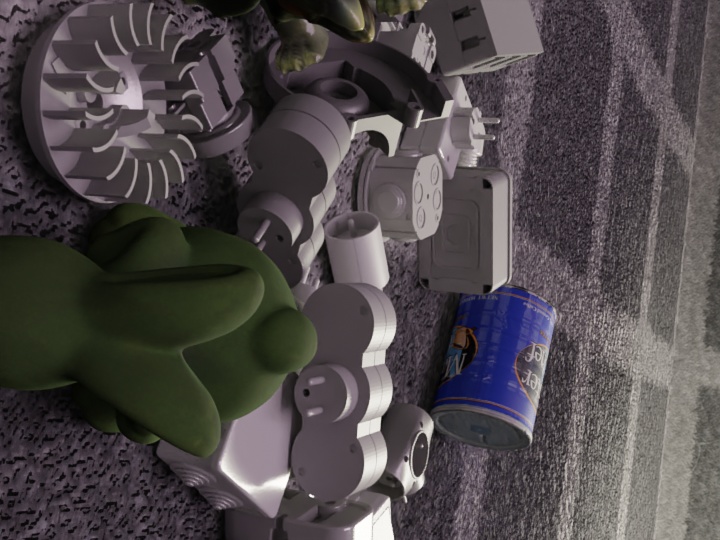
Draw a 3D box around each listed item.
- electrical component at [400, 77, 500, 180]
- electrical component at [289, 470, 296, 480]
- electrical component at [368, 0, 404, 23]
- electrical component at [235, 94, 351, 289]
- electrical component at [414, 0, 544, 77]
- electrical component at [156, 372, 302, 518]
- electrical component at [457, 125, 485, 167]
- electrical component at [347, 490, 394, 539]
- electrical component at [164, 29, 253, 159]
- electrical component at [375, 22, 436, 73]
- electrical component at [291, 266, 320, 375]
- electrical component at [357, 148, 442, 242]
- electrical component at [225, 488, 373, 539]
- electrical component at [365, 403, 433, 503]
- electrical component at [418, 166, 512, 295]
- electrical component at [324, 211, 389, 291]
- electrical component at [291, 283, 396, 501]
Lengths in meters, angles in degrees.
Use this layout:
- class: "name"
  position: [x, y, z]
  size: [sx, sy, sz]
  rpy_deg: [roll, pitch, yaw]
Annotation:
- class: "electrical component"
  position: [0.087, -0.127, 0.965]
  size: [0.047, 0.076, 0.083]
  rpy_deg: [58, 43, -53]
- class: "electrical component"
  position: [-0.041, 0.122, 0.758]
  size: [0.047, 0.055, 0.055]
  rpy_deg: [44, 54, -64]
- class: "electrical component"
  position: [0.012, -0.235, 0.803]
  size: [0.050, 0.056, 0.089]
  rpy_deg: [26, 70, -64]
- class: "electrical component"
  position: [-0.051, -0.035, 0.660]
  size: [0.138, 0.052, 0.073]
  rpy_deg: [108, 8, -48]
- class: "electrical component"
  position: [0.109, -0.231, 0.992]
  size: [0.150, 0.062, 0.089]
  rpy_deg: [-25, 98, -62]
- class: "electrical component"
  position: [-0.077, 0.097, 0.678]
  size: [0.099, 0.048, 0.099]
  rpy_deg: [59, 42, -52]
- class: "electrical component"
  position: [0.103, -0.115, 1.052]
  size: [0.035, 0.035, 0.061]
  rpy_deg: [5, 93, -66]
- class: "electrical component"
  position: [-0.007, 0.214, 0.839]
  size: [0.062, 0.061, 0.096]
  rpy_deg: [-34, 125, -60]
- class: "electrical component"
  position: [-0.091, -0.098, 0.617]
  size: [0.066, 0.048, 0.055]
  rpy_deg: [-60, 138, -44]
- class: "electrical component"
  position: [0.023, -0.164, 0.833]
  size: [0.042, 0.064, 0.081]
  rpy_deg: [52, 48, -57]
- class: "electrical component"
  position: [-0.045, 0.034, 0.744]
  size: [0.077, 0.043, 0.079]
  rpy_deg: [59, 43, -52]
- class: "electrical component"
  position: [0.033, -0.062, 0.888]
  size: [0.080, 0.051, 0.080]
  rpy_deg: [5, 90, -66]
- class: "electrical component"
  position: [-0.041, 0.185, 0.717]
  size: [0.054, 0.095, 0.059]
  rpy_deg: [-15, 108, -64]
- class: "electrical component"
  position: [0.036, 0.171, 0.945]
  size: [0.077, 0.044, 0.079]
  rpy_deg: [-60, 145, -44]
- class: "electrical component"
  position: [0.100, -0.039, 1.008]
  size: [0.057, 0.078, 0.113]
  rpy_deg: [-26, 118, -59]
- class: "electrical component"
  position: [0.000, 0.000, 0.836]
  size: [0.043, 0.043, 0.081]
  rpy_deg: [-54, 141, -49]
- class: "electrical component"
  position: [-0.017, 0.077, 0.680]
  size: [0.074, 0.052, 0.138]
  rpy_deg: [1, 94, -66]
